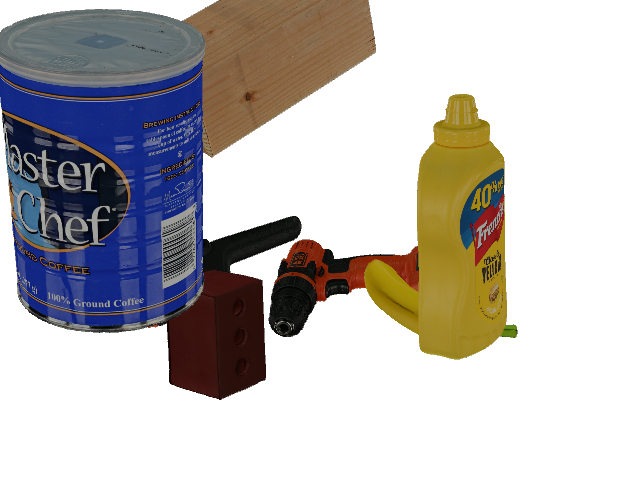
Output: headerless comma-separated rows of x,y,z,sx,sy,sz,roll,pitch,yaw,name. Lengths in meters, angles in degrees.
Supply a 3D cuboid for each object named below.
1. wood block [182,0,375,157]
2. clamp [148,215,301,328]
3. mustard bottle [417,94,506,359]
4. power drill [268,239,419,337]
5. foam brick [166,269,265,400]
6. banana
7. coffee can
-0.056,-0.179,1.003,0.205,0.091,0.090,-36,45,-24,wood block
-0.133,0.010,1.068,0.165,0.036,0.209,20,39,16,clamp
0.107,-0.014,0.803,0.058,0.192,0.096,10,24,33,mustard bottle
0.039,0.052,1.221,0.188,0.057,0.184,0,28,9,power drill
-0.075,0.066,0.766,0.051,0.078,0.052,9,17,38,foam brick
0.096,0.064,1.045,0.069,0.037,0.198,1,19,-43,banana
-0.111,-0.038,0.556,0.103,0.140,0.103,2,28,-1,coffee can
